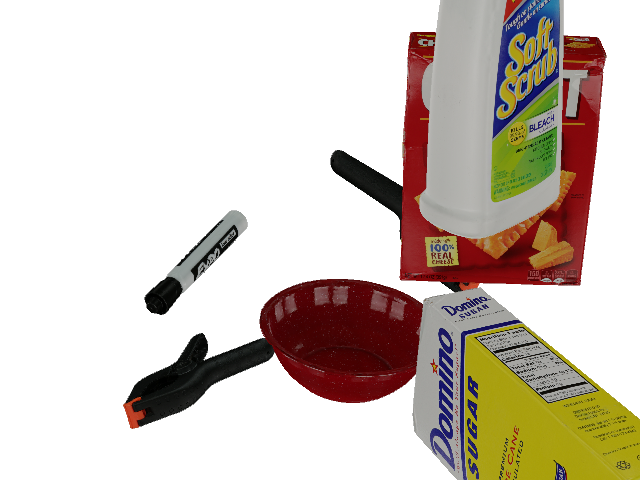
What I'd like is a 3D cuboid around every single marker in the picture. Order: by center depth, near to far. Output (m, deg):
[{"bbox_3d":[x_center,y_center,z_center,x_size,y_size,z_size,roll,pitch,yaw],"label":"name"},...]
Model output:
[{"bbox_3d":[-0.089,0.015,0.772,0.020,0.020,0.121,0,31,30],"label":"marker"}]

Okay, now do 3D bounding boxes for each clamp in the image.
[{"bbox_3d":[-0.130,0.142,1.116,0.120,0.039,0.171,-11,19,36],"label":"clamp"},{"bbox_3d":[0.107,-0.030,1.122,0.164,0.210,0.036,-6,-36,-15],"label":"clamp"}]

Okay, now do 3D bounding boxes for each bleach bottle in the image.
[{"bbox_3d":[0.113,-0.133,0.692,0.102,0.251,0.068,-24,34,-31],"label":"bleach bottle"}]

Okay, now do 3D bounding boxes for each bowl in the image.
[{"bbox_3d":[0.025,0.096,0.949,0.162,0.055,0.162,4,27,-2],"label":"bowl"}]

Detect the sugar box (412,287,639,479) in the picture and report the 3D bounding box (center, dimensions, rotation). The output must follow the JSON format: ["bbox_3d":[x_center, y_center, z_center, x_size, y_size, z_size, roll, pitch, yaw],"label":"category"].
[{"bbox_3d":[0.109,0.105,0.548,0.048,0.093,0.176,-11,28,-26],"label":"sugar box"}]

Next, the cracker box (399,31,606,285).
[{"bbox_3d":[0.154,-0.068,0.933,0.164,0.214,0.072,3,24,5],"label":"cracker box"}]
